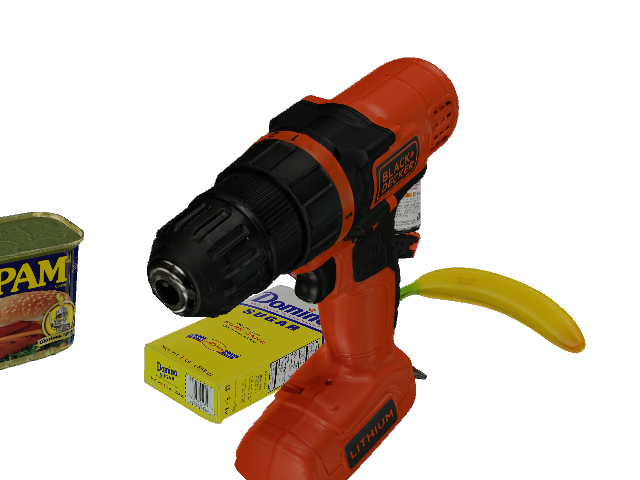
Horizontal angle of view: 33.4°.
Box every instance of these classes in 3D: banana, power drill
[{"bbox_3d":[0.178,0.064,1.076,0.198,0.069,0.037,14,-37,26],"label":"banana"},{"bbox_3d":[-0.003,0.030,0.474,0.057,0.188,0.184,25,42,27],"label":"power drill"}]

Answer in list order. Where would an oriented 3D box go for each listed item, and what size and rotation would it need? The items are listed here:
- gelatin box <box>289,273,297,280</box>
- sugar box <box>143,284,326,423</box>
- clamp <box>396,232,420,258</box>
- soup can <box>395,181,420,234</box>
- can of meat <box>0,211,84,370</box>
[{"bbox_3d":[-0.006,0.010,0.682,0.089,0.030,0.073,33,6,-20],"label":"gelatin box"},{"bbox_3d":[-0.062,0.096,0.957,0.093,0.048,0.175,24,33,33],"label":"sugar box"},{"bbox_3d":[0.012,-0.011,1.208,0.210,0.036,0.164,14,21,-6],"label":"clamp"},{"bbox_3d":[0.052,-0.061,0.892,0.068,0.102,0.068,1,12,0],"label":"soup can"},{"bbox_3d":[-0.208,0.035,0.697,0.101,0.084,0.058,-13,30,-41],"label":"can of meat"}]
